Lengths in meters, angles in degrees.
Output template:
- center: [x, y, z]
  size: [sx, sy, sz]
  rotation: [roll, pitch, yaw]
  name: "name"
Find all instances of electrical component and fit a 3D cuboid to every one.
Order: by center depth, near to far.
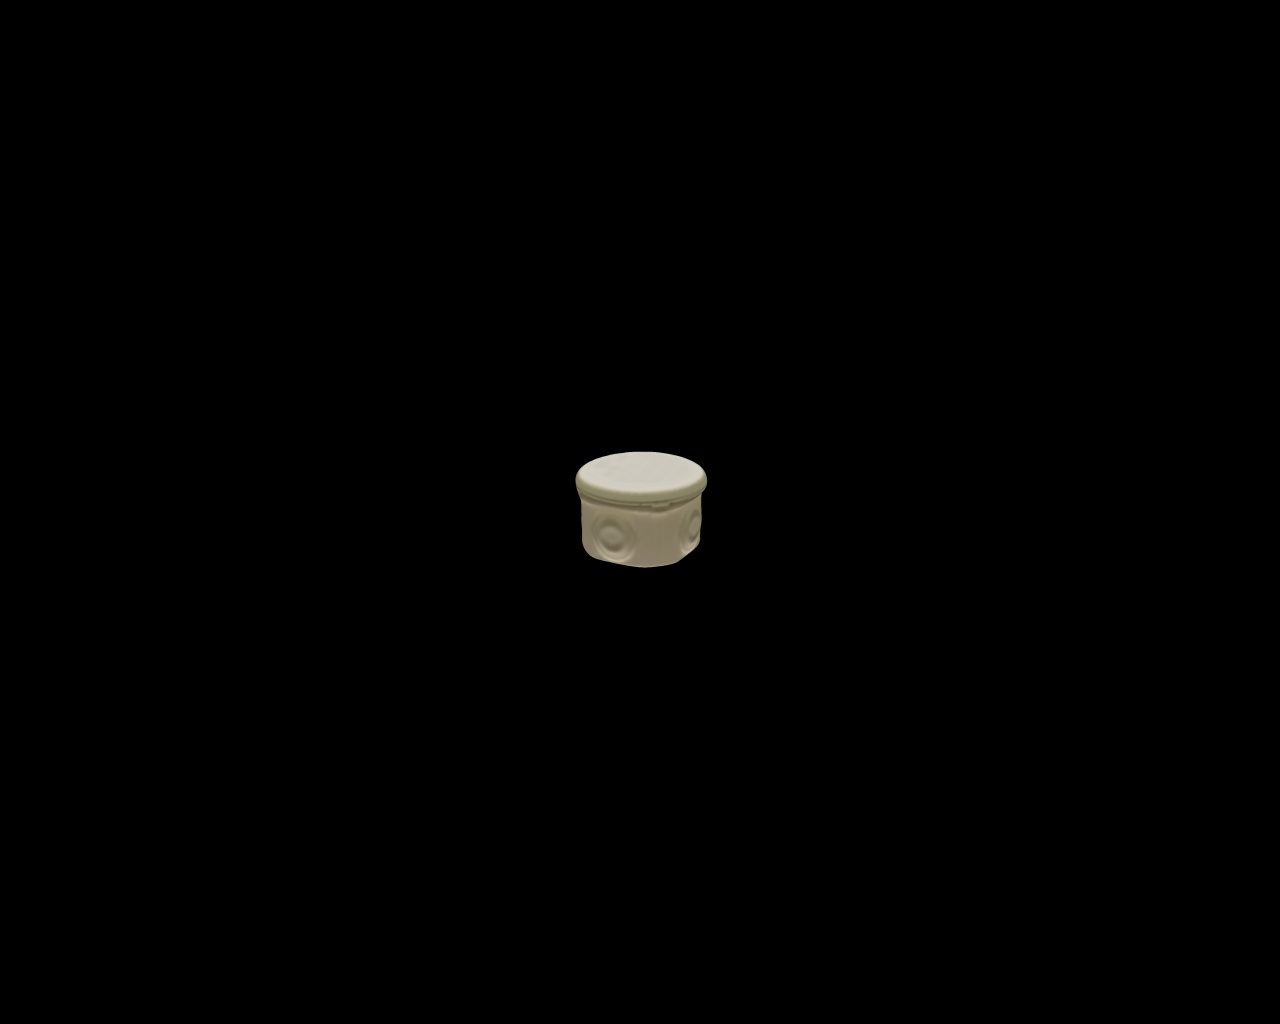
- center: [0.001, -0.003, 0.650]
  size: [0.080, 0.050, 0.080]
  rotation: [0, 21, 0]
  name: "electrical component"
